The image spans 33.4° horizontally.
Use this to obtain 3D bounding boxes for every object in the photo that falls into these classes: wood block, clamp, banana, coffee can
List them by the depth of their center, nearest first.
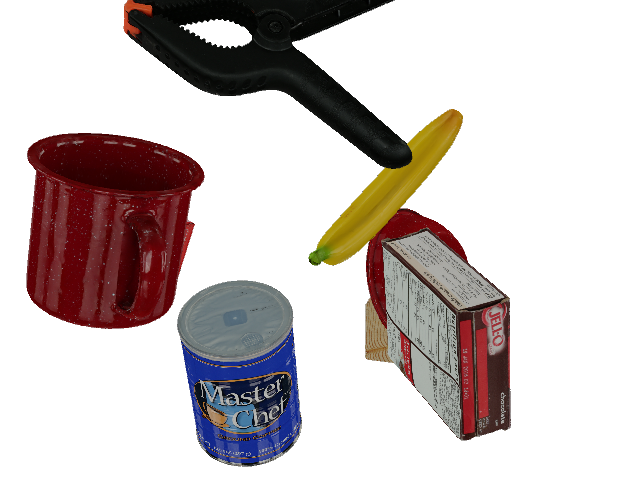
[{"bbox_3d":[-0.028,-0.126,0.723,0.209,0.164,0.036,2,-27,-10],"label":"clamp"},{"bbox_3d":[-0.072,0.122,0.982,0.103,0.140,0.103,-2,37,2],"label":"coffee can"},{"bbox_3d":[0.061,-0.041,0.990,0.037,0.197,0.070,43,-9,-4],"label":"banana"},{"bbox_3d":[0.134,0.097,1.557,0.091,0.090,0.205,5,20,15],"label":"wood block"}]

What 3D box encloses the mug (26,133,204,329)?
[{"bbox_3d":[-0.108,0.000,0.568,0.093,0.081,0.117,-3,25,-32],"label":"mug"}]

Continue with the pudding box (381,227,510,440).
[{"bbox_3d":[0.076,0.055,0.658,0.039,0.090,0.114,-13,26,-18],"label":"pudding box"}]

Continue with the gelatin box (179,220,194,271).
[{"bbox_3d":[-0.143,0.006,0.809,0.089,0.073,0.030,25,10,36],"label":"gelatin box"}]

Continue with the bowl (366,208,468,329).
[{"bbox_3d":[0.124,0.039,1.227,0.055,0.162,0.161,-11,-7,41],"label":"bowl"}]
